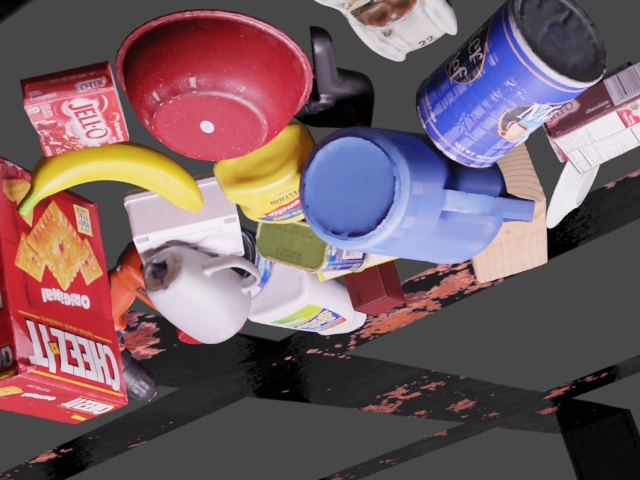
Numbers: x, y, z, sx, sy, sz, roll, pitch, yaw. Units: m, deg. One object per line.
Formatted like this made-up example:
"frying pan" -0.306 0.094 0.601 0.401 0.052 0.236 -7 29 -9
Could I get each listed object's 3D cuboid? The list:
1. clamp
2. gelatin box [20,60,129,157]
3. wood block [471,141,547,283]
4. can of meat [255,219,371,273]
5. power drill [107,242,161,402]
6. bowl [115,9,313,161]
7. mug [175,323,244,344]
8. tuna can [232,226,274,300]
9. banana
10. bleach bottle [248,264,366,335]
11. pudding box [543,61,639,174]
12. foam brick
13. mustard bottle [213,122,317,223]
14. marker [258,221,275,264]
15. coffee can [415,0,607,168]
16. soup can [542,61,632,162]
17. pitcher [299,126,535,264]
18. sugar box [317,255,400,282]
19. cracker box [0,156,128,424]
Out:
"clamp" -0.015 -0.130 0.939 0.120 0.039 0.171 -10 160 24
"gelatin box" -0.202 -0.107 0.884 0.073 0.030 0.089 -12 158 -7
"wood block" 0.205 -0.032 1.233 0.090 0.091 0.206 -18 158 6
"can of meat" -0.008 0.001 1.158 0.102 0.057 0.083 15 -171 34
"power drill" -0.218 0.096 1.215 0.184 0.057 0.188 41 124 -20
"bowl" -0.087 -0.112 0.860 0.162 0.055 0.162 1 149 1
"mug" -0.137 0.068 1.264 0.093 0.081 0.117 -12 157 -8
"tuna can" -0.096 0.027 1.189 0.086 0.086 0.033 -25 154 23
"banana" -0.184 -0.059 0.975 0.197 0.037 0.070 -2 121 -41
"bleach bottle" 0.000 0.083 1.413 0.103 0.068 0.250 -25 158 23
"pudding box" 0.276 -0.115 1.006 0.114 0.039 0.090 -25 152 21
"foam brick" 0.065 0.050 1.354 0.053 0.078 0.051 -26 157 26
"mustard bottle" -0.038 -0.056 1.047 0.096 0.058 0.191 -27 167 2
"marker" -0.059 -0.001 1.233 0.020 0.020 0.121 -13 157 -5
"coffee can" 0.165 -0.142 0.938 0.102 0.103 0.141 1 153 -34
"soup can" 0.280 -0.130 1.083 0.102 0.068 0.068 -24 156 18
"pitcher" 0.090 -0.042 1.010 0.149 0.145 0.242 -39 163 22
"sugar box" 0.073 -0.008 1.269 0.176 0.048 0.093 -19 157 0
"cracker box" -0.257 0.046 0.965 0.072 0.214 0.164 -22 156 17
